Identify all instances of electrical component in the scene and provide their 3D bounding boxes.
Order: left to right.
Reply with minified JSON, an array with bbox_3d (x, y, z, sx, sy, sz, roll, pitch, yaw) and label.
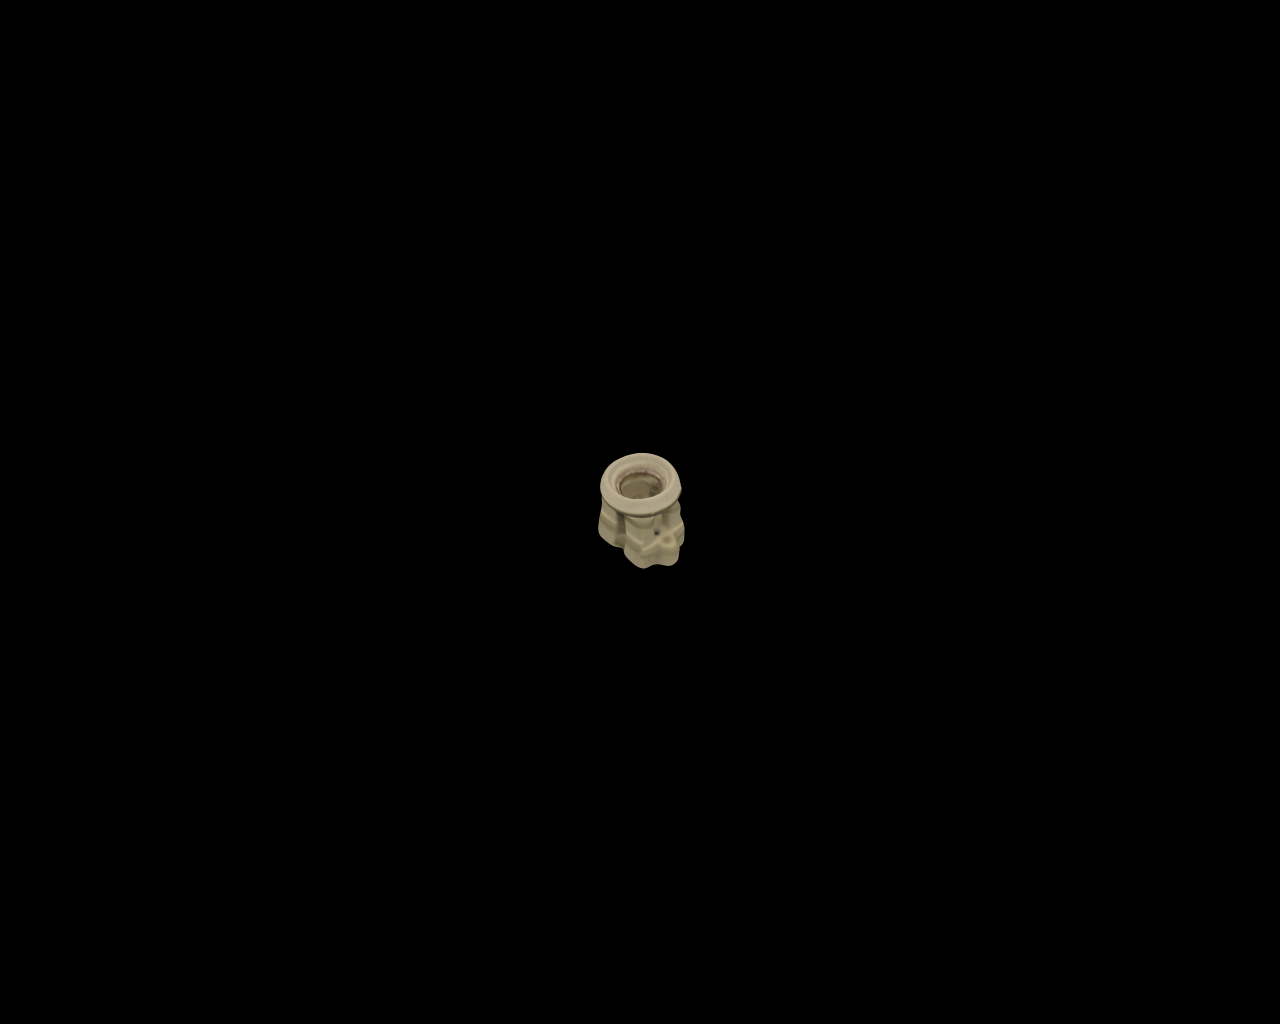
[{"bbox_3d":[0.001,-0.003,0.650,0.048,0.055,0.066,-33,54,-29],"label":"electrical component"}]
